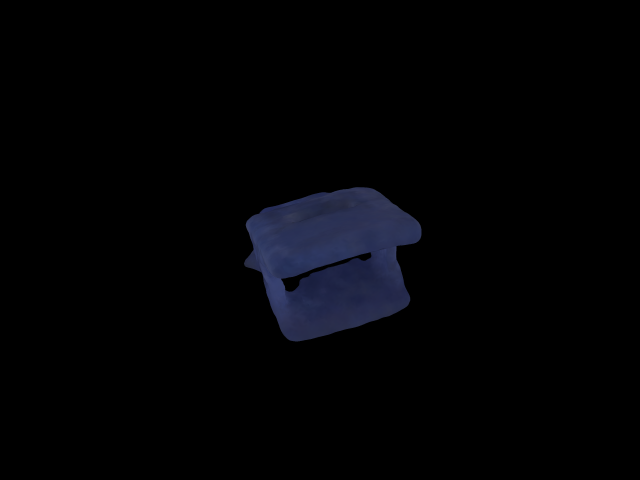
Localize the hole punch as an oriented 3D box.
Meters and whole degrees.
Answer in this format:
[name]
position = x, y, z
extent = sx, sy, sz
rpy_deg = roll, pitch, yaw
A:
[hole punch]
position = 0.004, 0.001, 0.400
extent = 0.109, 0.091, 0.101
rpy_deg = -16, 50, -13
